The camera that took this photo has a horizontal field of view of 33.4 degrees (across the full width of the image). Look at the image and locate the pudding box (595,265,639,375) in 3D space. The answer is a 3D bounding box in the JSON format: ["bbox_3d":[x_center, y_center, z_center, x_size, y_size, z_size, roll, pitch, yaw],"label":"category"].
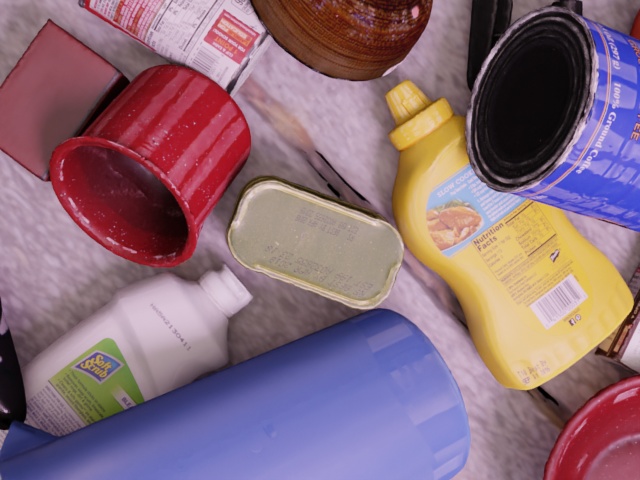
[{"bbox_3d":[0.243,0.058,0.661,0.113,0.039,0.090,26,91,-6],"label":"pudding box"}]

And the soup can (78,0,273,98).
[{"bbox_3d":[-0.078,-0.134,0.619,0.102,0.068,0.068,34,91,-5],"label":"soup can"}]

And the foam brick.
[{"bbox_3d":[-0.156,-0.080,0.626,0.051,0.053,0.078,35,89,-5],"label":"foam brick"}]

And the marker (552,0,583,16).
[{"bbox_3d":[0.154,-0.091,0.657,0.020,0.020,0.121,-2,93,-3],"label":"marker"}]

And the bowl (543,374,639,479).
[{"bbox_3d":[0.204,0.159,0.629,0.162,0.055,0.162,0,79,-2],"label":"bowl"}]

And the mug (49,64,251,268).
[{"bbox_3d":[-0.089,-0.036,0.611,0.093,0.081,0.117,11,137,25],"label":"mug"}]

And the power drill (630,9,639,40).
[{"bbox_3d":[0.221,-0.205,0.634,0.184,0.057,0.188,-1,94,0],"label":"power drill"}]

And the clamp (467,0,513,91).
[{"bbox_3d":[0.111,-0.195,0.624,0.165,0.036,0.210,-37,81,30],"label":"clamp"}]

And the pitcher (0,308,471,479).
[{"bbox_3d":[-0.037,0.140,0.577,0.242,0.145,0.149,-24,116,-22],"label":"pitcher"}]

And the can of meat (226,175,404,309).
[{"bbox_3d":[-0.004,0.001,0.622,0.102,0.084,0.057,20,92,-4],"label":"can of meat"}]

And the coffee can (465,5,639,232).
[{"bbox_3d":[0.167,-0.060,0.594,0.140,0.103,0.103,14,93,-28],"label":"coffee can"}]

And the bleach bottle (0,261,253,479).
[{"bbox_3d":[-0.139,0.111,0.635,0.251,0.068,0.102,-40,98,-3],"label":"bleach bottle"}]

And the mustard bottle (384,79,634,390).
[{"bbox_3d":[0.099,-0.012,0.638,0.096,0.058,0.191,-35,94,-12],"label":"mustard bottle"}]
